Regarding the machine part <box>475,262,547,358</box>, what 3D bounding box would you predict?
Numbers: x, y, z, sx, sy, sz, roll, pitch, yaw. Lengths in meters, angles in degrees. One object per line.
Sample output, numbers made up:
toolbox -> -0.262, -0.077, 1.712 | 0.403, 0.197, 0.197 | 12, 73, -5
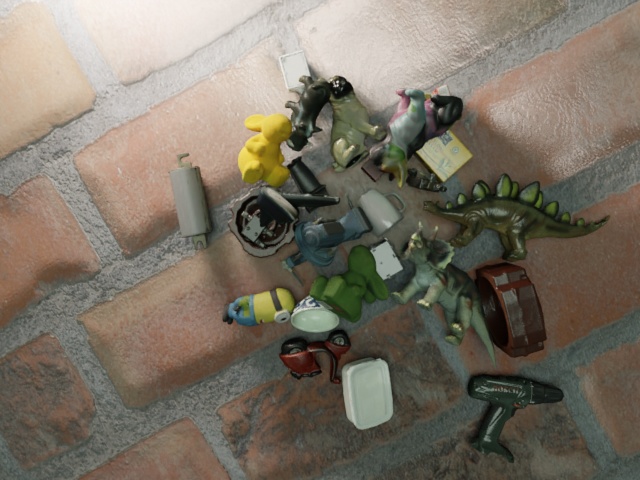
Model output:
machine part -> 0.446, 0.158, 1.262 | 0.087, 0.201, 0.201 | -14, 93, 0

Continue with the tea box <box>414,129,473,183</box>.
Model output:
tea box -> 0.275, -0.231, 1.307 | 0.098, 0.068, 0.169 | -44, 91, 5

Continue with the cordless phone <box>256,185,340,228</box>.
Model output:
cordless phone -> -0.046, -0.081, 1.238 | 0.184, 0.146, 0.088 | -1, 100, 3

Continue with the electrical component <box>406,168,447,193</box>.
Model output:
electrical component -> 0.253, -0.144, 1.304 | 0.078, 0.102, 0.045 | 7, 102, -21

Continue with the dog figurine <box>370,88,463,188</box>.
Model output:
dog figurine -> 0.215, -0.229, 1.222 | 0.191, 0.109, 0.219 | 5, 108, -17

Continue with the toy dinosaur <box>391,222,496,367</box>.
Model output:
toy dinosaur -> 0.317, 0.124, 1.305 | 0.404, 0.131, 0.192 | 40, 70, -20

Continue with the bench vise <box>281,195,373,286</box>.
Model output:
bench vise -> 0.003, 0.005, 1.301 | 0.240, 0.223, 0.129 | -36, 87, 34

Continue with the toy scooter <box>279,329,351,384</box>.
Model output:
toy scooter -> -0.007, 0.307, 1.357 | 0.184, 0.075, 0.135 | -11, 98, -1

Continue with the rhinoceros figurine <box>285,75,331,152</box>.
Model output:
rhinoceros figurine -> -0.029, -0.300, 1.287 | 0.112, 0.073, 0.190 | 58, 135, 31

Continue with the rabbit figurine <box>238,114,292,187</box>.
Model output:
rabbit figurine -> -0.118, -0.233, 1.285 | 0.122, 0.162, 0.173 | 8, 135, -29

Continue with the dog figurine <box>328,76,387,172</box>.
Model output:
dog figurine -> 0.048, -0.283, 1.308 | 0.172, 0.121, 0.191 | -42, 78, 1

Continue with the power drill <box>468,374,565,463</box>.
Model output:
power drill -> 0.476, 0.442, 1.344 | 0.232, 0.086, 0.207 | 15, 99, 3

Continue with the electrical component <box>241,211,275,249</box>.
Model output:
electrical component -> -0.160, -0.026, 1.306 | 0.094, 0.021, 0.063 | 37, 93, 0

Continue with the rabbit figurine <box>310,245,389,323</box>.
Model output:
rabbit figurine -> 0.087, 0.097, 1.263 | 0.159, 0.121, 0.170 | 36, 70, -13

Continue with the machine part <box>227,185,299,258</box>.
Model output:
machine part -> -0.138, -0.046, 1.343 | 0.179, 0.056, 0.179 | 0, 93, 2

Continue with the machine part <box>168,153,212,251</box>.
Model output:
machine part -> -0.322, -0.094, 1.336 | 0.079, 0.079, 0.243 | -10, 95, 3

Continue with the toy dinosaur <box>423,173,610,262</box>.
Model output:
toy dinosaur -> 0.471, -0.049, 1.295 | 0.471, 0.105, 0.198 | 13, 89, -8

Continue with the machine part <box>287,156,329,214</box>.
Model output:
machine part -> -0.034, -0.140, 1.342 | 0.084, 0.039, 0.138 | -29, 94, 9

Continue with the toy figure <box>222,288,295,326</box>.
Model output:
toy figure -> -0.152, 0.170, 1.348 | 0.180, 0.082, 0.089 | -5, 95, 5

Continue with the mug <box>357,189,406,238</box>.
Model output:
mug -> 0.151, -0.078, 1.320 | 0.109, 0.081, 0.107 | -39, 85, -7
